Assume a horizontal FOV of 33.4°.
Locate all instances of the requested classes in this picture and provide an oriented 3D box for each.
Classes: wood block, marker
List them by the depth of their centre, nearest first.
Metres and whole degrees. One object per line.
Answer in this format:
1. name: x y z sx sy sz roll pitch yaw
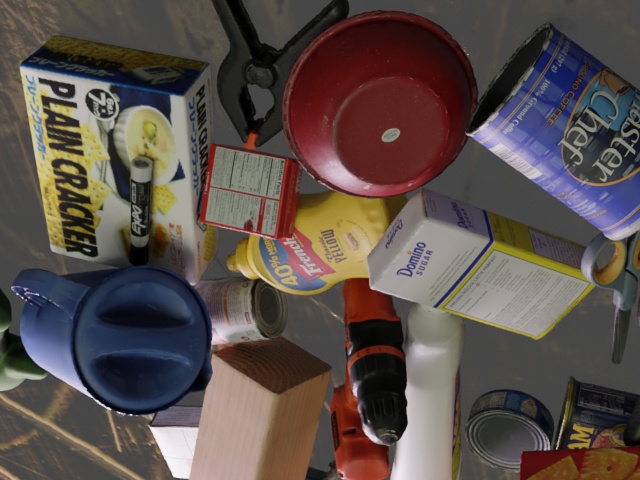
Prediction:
1. marker: -0.163 -0.022 0.966 0.020 0.020 0.121 18 131 9
2. wood block: -0.067 0.211 1.100 0.090 0.090 0.206 28 118 31

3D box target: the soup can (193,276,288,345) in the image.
1. soup can: -0.092 0.070 1.066 0.102 0.068 0.068 -8 123 27

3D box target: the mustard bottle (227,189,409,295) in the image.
1. mustard bottle: -0.007 0.001 0.982 0.192 0.058 0.096 -15 112 32

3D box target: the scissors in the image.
1. scissors: 0.246 0.049 0.905 0.016 0.096 0.202 47 143 39

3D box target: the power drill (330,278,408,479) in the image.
1. power drill: 0.047 0.149 1.008 0.057 0.184 0.188 1 136 -5

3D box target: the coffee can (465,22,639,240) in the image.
1. coffee can: 0.196 -0.081 0.802 0.140 0.102 0.103 35 131 -6

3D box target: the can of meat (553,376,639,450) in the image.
1. can of meat: 0.269 0.185 1.013 0.084 0.057 0.102 11 130 12

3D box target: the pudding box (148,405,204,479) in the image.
1. pudding box: -0.131 0.235 1.233 0.114 0.039 0.090 -3 124 23

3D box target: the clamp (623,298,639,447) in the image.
1. clamp: 0.334 0.084 0.905 0.164 0.036 0.210 -10 114 5

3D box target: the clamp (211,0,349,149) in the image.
1. clamp: -0.036 -0.148 0.891 0.120 0.039 0.171 15 135 16

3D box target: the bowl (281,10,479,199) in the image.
1. bowl: 0.051 -0.095 0.841 0.162 0.055 0.162 -3 118 -5

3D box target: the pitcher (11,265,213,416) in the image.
1. pitcher: -0.219 0.083 1.036 0.243 0.144 0.149 -1 104 60

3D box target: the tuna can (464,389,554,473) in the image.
1. tuna can: 0.189 0.190 1.064 0.086 0.033 0.086 12 130 14

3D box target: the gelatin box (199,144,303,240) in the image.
1. gelatin box: -0.061 -0.044 0.957 0.089 0.030 0.073 13 98 29

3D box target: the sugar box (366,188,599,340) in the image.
1. sugar box: 0.138 0.023 0.905 0.176 0.048 0.093 20 130 -20

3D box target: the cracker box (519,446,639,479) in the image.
1. cracker box: 0.301 0.255 0.957 0.214 0.072 0.164 -7 135 24

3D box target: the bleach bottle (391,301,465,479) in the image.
1. bleach bottle: 0.106 0.146 1.019 0.068 0.102 0.251 7 129 11
